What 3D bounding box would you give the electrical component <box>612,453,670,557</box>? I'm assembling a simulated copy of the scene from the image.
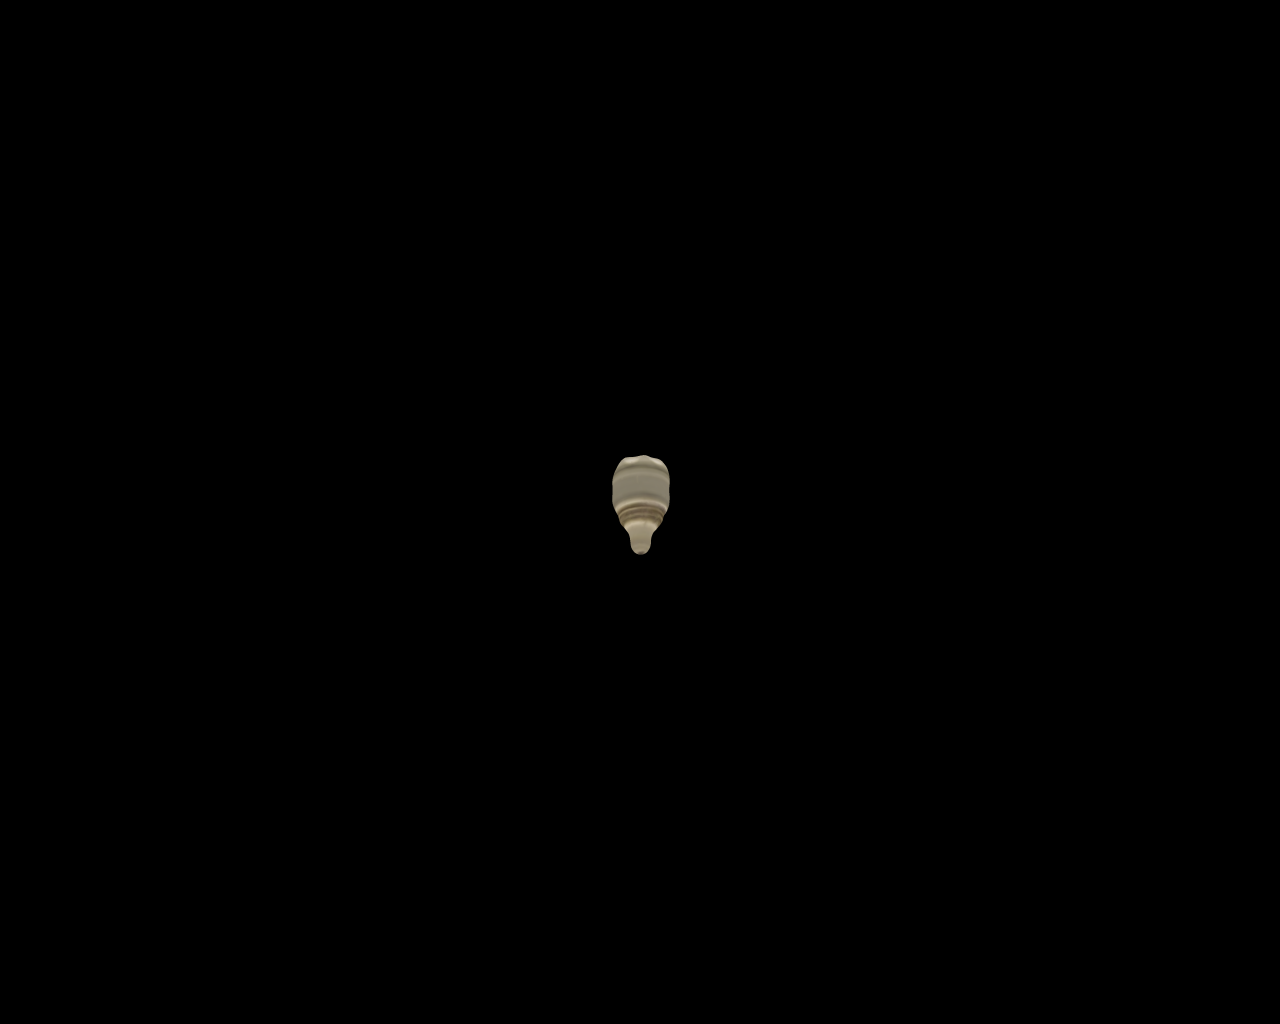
[{"bbox_3d":[0.001,-0.003,0.650,0.035,0.061,0.035,0,-26,0],"label":"electrical component"}]
